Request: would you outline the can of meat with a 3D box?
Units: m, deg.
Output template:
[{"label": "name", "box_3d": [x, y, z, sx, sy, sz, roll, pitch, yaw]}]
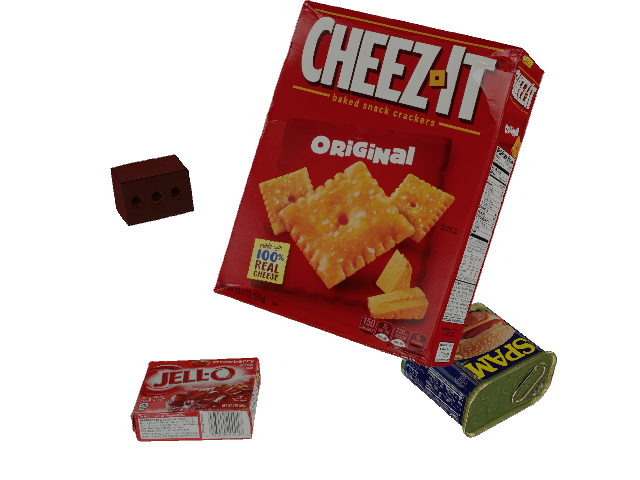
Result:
[{"label": "can of meat", "box_3d": [0.130, 0.104, 0.891, 0.101, 0.057, 0.084, -21, 43, -32]}]

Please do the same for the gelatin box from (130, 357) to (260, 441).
[{"label": "gelatin box", "box_3d": [-0.093, 0.120, 0.812, 0.089, 0.030, 0.073, -2, 25, 4]}]

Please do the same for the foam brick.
[{"label": "foam brick", "box_3d": [-0.187, -0.056, 1.180, 0.078, 0.053, 0.051, -15, 30, -17]}]

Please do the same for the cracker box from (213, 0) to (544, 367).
[{"label": "cracker box", "box_3d": [0.038, -0.040, 0.726, 0.164, 0.214, 0.072, 18, 2, 23]}]
